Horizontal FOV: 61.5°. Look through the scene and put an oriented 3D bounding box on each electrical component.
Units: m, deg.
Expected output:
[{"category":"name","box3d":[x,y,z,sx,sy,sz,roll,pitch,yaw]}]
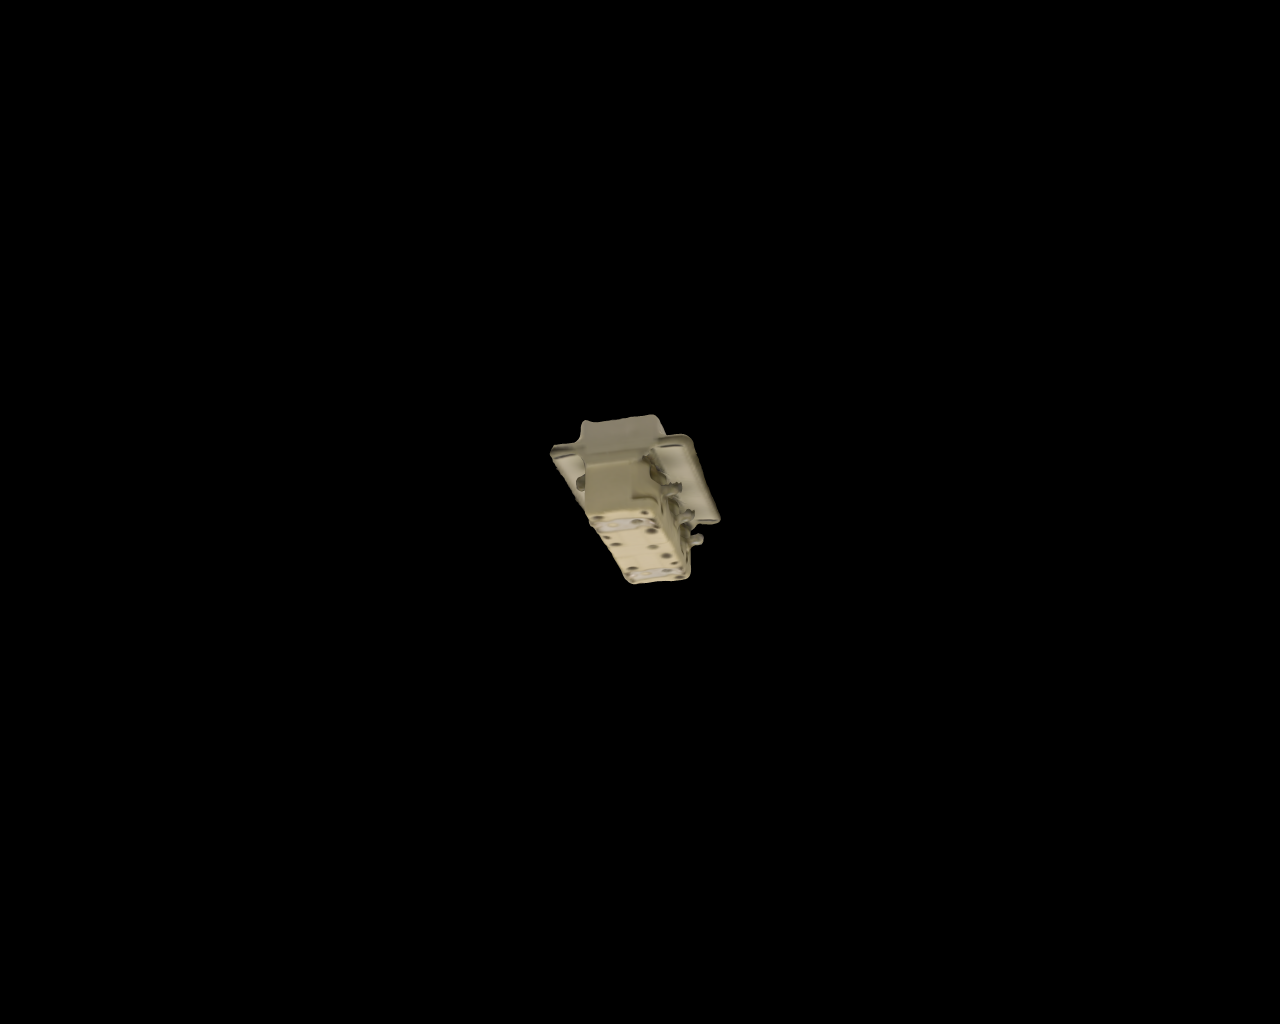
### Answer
[{"category":"electrical component","box3d":[0.001,-0.003,0.650,0.079,0.063,0.121,-5,-24,10]}]
